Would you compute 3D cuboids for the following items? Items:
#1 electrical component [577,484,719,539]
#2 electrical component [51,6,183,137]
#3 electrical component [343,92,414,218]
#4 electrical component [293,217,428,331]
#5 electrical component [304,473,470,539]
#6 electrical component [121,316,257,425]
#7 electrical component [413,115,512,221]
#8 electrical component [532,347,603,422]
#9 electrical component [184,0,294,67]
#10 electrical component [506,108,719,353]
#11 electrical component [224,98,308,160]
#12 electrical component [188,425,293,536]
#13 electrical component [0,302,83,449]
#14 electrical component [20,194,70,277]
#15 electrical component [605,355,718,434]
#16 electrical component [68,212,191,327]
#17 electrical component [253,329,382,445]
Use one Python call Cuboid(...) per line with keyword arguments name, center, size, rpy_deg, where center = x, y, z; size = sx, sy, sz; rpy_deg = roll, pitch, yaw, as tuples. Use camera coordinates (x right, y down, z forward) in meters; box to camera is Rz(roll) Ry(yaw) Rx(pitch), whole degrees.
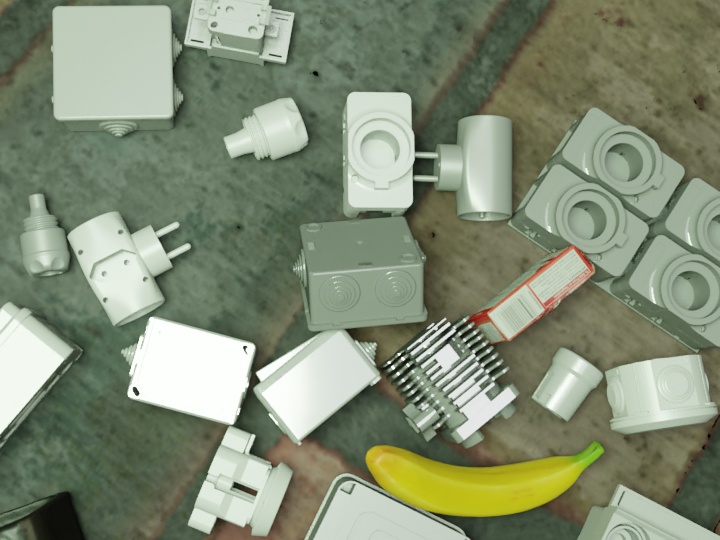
Cuboid(name="electrical component", center=(0.230, 0.225, 0.818), size=(0.121, 0.063, 0.078), rpy_deg=(28, 81, -2))
Cuboid(name="electrical component", center=(-0.188, -0.153, 0.830), size=(0.100, 0.048, 0.099), rpy_deg=(-2, 83, -6))
Cuboid(name="electrical component", center=(0.013, -0.090, 0.839), size=(0.050, 0.055, 0.089), rpy_deg=(0, 83, -6))
Cuboid(name="electrical component", center=(0.000, 0.000, 0.805), size=(0.100, 0.099, 0.048), rpy_deg=(-5, 118, -6))
Cuboid(name="electrical component", center=(0.019, 0.209, 0.803), size=(0.113, 0.057, 0.078), rpy_deg=(27, 82, -2))
Cuboid(name="electrical component", center=(-0.130, 0.073, 0.802), size=(0.096, 0.061, 0.061), rpy_deg=(15, 84, -2))
Cuboid(name="electrical component", center=(0.081, -0.080, 0.851), size=(0.079, 0.043, 0.077), rpy_deg=(2, 83, -5))
Cuboid(name="electrical component", center=(0.161, 0.090, 0.840), size=(0.040, 0.040, 0.046), rpy_deg=(35, 86, -1))
Cuboid(name="electrical component", center=(-0.094, -0.191, 0.837), size=(0.081, 0.064, 0.042), rpy_deg=(9, 83, -5))
Cuboid(name="electrical component", center=(0.227, -0.031, 0.850), size=(0.186, 0.060, 0.105), rpy_deg=(34, 81, -1))
Cuboid(name="electrical component", center=(-0.075, -0.106, 0.839), size=(0.062, 0.043, 0.043), rpy_deg=(-22, 86, -6))
Cuboid(name="electrical component", center=(-0.085, 0.162, 0.798), size=(0.057, 0.058, 0.078), rpy_deg=(22, 82, 0))
Cuboid(name="electrical component", center=(-0.262, 0.082, 0.780), size=(0.057, 0.078, 0.113), rpy_deg=(40, 81, -3))
Cuboid(name="electrical component", center=(-0.241, -0.027, 0.817), size=(0.035, 0.035, 0.061), rpy_deg=(-11, 82, -7))
Cuboid(name="electrical component", center=(0.230, 0.096, 0.826), size=(0.080, 0.080, 0.051), rpy_deg=(-7, 78, -6))
Cuboid(name="electrical component", center=(-0.169, -0.009, 0.817), size=(0.079, 0.043, 0.077), rpy_deg=(-28, 87, -8))
Cuboid(name="electrical component", center=(-0.031, 0.078, 0.811), size=(0.096, 0.061, 0.061), rpy_deg=(-39, 88, -9))
